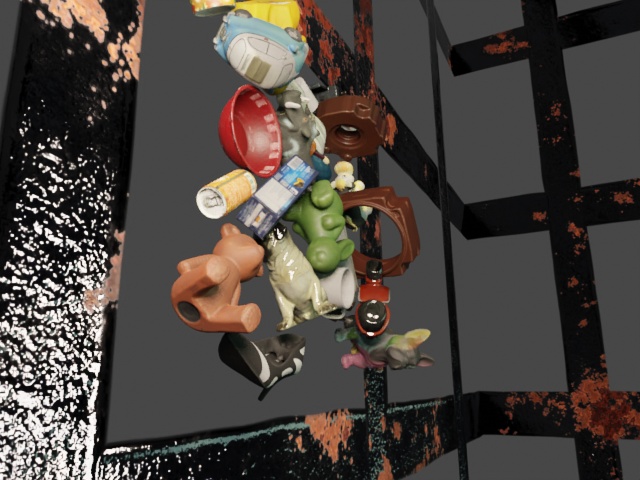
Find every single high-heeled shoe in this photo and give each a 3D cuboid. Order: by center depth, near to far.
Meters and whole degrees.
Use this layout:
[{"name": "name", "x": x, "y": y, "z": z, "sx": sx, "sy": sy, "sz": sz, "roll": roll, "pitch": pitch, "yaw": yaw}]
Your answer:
[{"name": "high-heeled shoe", "x": -0.080, "y": 0.171, "z": 0.883, "sx": 0.145, "sy": 0.086, "sz": 0.248, "roll": -55, "pitch": 154, "yaw": -28}]

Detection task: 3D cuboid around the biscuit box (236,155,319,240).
[{"name": "biscuit box", "x": -0.069, "y": -0.081, "z": 0.940, "sx": 0.059, "sy": 0.063, "sz": 0.203, "roll": 39, "pitch": 33, "yaw": -3}]

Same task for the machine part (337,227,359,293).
[{"name": "machine part", "x": 0.032, "y": 0.039, "z": 1.194, "sx": 0.079, "sy": 0.079, "sz": 0.243, "roll": -37, "pitch": 117, "yaw": -62}]

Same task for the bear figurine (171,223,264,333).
[{"name": "bear figurine", "x": -0.126, "y": 0.049, "z": 0.798, "sx": 0.120, "sy": 0.132, "sz": 0.196, "roll": 61, "pitch": 37, "yaw": -16}]

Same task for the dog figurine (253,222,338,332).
[{"name": "dog figurine", "x": -0.055, "y": 0.061, "z": 0.997, "sx": 0.172, "sy": 0.121, "sz": 0.190, "roll": 118, "pitch": -49, "yaw": -76}]

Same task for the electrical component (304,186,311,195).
[{"name": "electrical component", "x": -0.017, "y": -0.090, "z": 1.189, "sx": 0.094, "sy": 0.021, "sz": 0.063, "roll": 33, "pitch": 54, "yaw": -60}]

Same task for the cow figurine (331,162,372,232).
[{"name": "cow figurine", "x": 0.067, "y": -0.105, "z": 1.324, "sx": 0.167, "sy": 0.068, "sz": 0.098, "roll": 64, "pitch": 37, "yaw": -32}]

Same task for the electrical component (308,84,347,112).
[{"name": "electrical component", "x": 0.014, "y": -0.332, "z": 1.262, "sx": 0.119, "sy": 0.075, "sz": 0.047, "roll": -11, "pitch": 92, "yaw": -69}]

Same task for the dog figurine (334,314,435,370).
[{"name": "dog figurine", "x": 0.157, "y": 0.236, "z": 1.239, "sx": 0.191, "sy": 0.219, "sz": 0.108, "roll": -32, "pitch": 115, "yaw": -62}]

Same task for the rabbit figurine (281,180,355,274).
[{"name": "rabbit figurine", "x": -0.002, "y": -0.003, "z": 1.063, "sx": 0.159, "sy": 0.121, "sz": 0.170, "roll": 50, "pitch": 29, "yaw": -55}]

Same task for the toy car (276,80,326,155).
[{"name": "toy car", "x": -0.035, "y": -0.254, "z": 1.156, "sx": 0.201, "sy": 0.056, "sz": 0.073, "roll": 52, "pitch": 39, "yaw": -47}]

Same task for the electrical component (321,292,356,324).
[{"name": "electrical component", "x": 0.031, "y": 0.129, "z": 1.151, "sx": 0.045, "sy": 0.102, "sz": 0.078, "roll": -49, "pitch": 154, "yaw": -57}]

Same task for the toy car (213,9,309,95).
[{"name": "toy car", "x": -0.099, "y": -0.314, "z": 0.919, "sx": 0.161, "sy": 0.109, "sz": 0.103, "roll": 20, "pitch": 41, "yaw": -27}]

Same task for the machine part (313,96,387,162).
[{"name": "machine part", "x": 0.066, "y": -0.256, "z": 1.244, "sx": 0.179, "sy": 0.180, "sz": 0.056, "roll": 51, "pitch": 42, "yaw": -48}]

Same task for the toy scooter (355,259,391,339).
[{"name": "toy scooter", "x": 0.116, "y": 0.146, "z": 1.188, "sx": 0.135, "sy": 0.075, "sz": 0.184, "roll": 89, "pitch": 7, "yaw": -53}]

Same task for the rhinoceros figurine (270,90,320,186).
[{"name": "rhinoceros figurine", "x": -0.053, "y": -0.191, "z": 1.038, "sx": 0.073, "sy": 0.112, "sz": 0.190, "roll": -43, "pitch": 130, "yaw": -58}]

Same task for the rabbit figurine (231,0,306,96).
[{"name": "rabbit figurine", "x": -0.093, "y": -0.371, "z": 1.038, "sx": 0.162, "sy": 0.122, "sz": 0.173, "roll": -66, "pitch": 156, "yaw": -63}]

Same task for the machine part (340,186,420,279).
[{"name": "machine part", "x": 0.119, "y": -0.014, "z": 1.244, "sx": 0.087, "sy": 0.201, "sz": 0.201, "roll": -48, "pitch": 127, "yaw": -55}]

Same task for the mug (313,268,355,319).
[{"name": "mug", "x": 0.010, "y": 0.107, "z": 1.091, "sx": 0.081, "sy": 0.107, "sz": 0.109, "roll": -49, "pitch": 135, "yaw": -55}]

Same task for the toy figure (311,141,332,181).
[{"name": "toy figure", "x": -0.028, "y": -0.179, "z": 1.144, "sx": 0.154, "sy": 0.064, "sz": 0.058, "roll": 51, "pitch": -1, "yaw": -44}]
